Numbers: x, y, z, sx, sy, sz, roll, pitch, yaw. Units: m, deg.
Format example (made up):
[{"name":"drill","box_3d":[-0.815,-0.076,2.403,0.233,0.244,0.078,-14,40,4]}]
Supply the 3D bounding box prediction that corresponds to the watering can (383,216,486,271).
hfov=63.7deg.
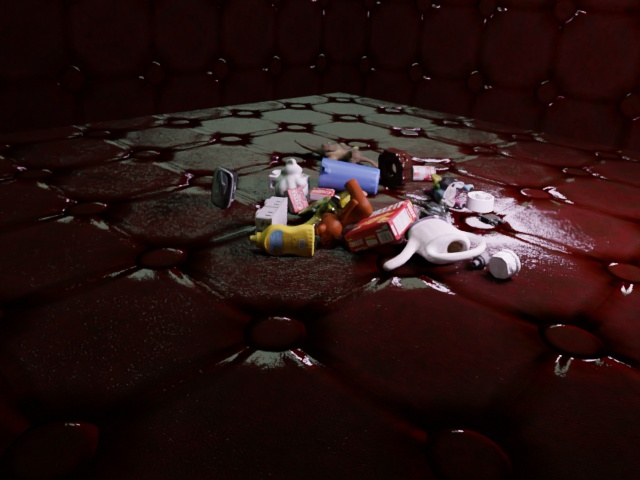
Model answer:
[{"name":"watering can","box_3d":[0.325,0.013,1.569,0.348,0.102,0.228,-8,25,-13]}]

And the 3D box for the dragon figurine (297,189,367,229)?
[{"name":"dragon figurine","box_3d":[0.005,-0.090,1.780,0.414,0.121,0.243,-27,14,-21]}]

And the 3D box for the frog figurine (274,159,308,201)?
[{"name":"frog figurine","box_3d":[-0.108,-0.225,1.966,0.138,0.156,0.124,20,30,33]}]
